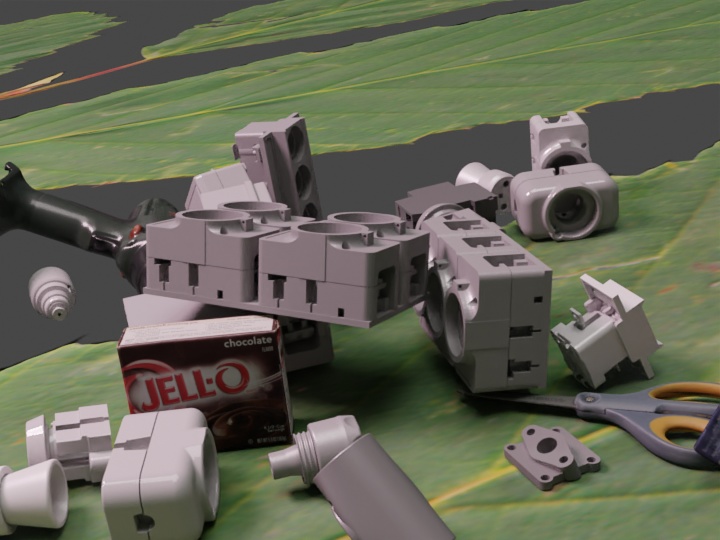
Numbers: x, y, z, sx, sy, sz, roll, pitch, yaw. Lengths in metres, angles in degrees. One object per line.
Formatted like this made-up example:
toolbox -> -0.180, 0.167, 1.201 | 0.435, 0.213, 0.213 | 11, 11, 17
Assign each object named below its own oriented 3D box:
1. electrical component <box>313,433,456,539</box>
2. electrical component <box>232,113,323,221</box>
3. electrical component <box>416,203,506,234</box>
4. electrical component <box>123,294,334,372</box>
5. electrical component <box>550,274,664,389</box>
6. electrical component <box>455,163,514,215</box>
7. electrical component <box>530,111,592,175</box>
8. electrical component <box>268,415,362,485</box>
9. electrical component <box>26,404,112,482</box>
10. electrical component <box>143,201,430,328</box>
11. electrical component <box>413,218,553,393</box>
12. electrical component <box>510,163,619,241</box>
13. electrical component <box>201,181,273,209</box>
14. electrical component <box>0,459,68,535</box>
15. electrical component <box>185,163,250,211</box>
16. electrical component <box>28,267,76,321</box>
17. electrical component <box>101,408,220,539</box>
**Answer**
electrical component -> 0.016, 0.140, 0.631 | 0.044, 0.077, 0.079 | -40, -13, -2
electrical component -> -0.082, -0.088, 1.085 | 0.063, 0.121, 0.078 | 2, 26, 25
electrical component -> 0.086, -0.028, 0.985 | 0.078, 0.058, 0.057 | -16, 29, -18
electrical component -> -0.105, 0.051, 0.858 | 0.150, 0.061, 0.089 | -13, 25, -13
electrical component -> 0.177, 0.048, 0.780 | 0.064, 0.081, 0.042 | -35, 29, -6
electrical component -> 0.132, -0.083, 1.110 | 0.045, 0.045, 0.055 | -20, 28, -27
electrical component -> 0.203, -0.108, 1.088 | 0.050, 0.089, 0.055 | -7, 24, 1
electrical component -> -0.028, 0.121, 0.705 | 0.062, 0.043, 0.043 | -13, 25, -9
electrical component -> -0.202, 0.123, 0.748 | 0.055, 0.048, 0.066 | -5, 23, -15
electrical component -> -0.053, -0.010, 0.795 | 0.186, 0.060, 0.105 | 7, 13, 25
electrical component -> 0.086, 0.022, 0.810 | 0.062, 0.089, 0.150 | -3, 17, -12
electrical component -> 0.199, -0.065, 1.040 | 0.095, 0.053, 0.059 | -8, 24, -2
electrical component -> -0.097, -0.013, 0.935 | 0.057, 0.113, 0.078 | -13, 25, -7
electrical component -> -0.223, 0.148, 0.698 | 0.055, 0.045, 0.045 | -8, 24, 0
electrical component -> -0.133, -0.056, 1.046 | 0.061, 0.096, 0.061 | -20, -18, -26
electrical component -> -0.281, 0.026, 0.987 | 0.040, 0.040, 0.078 | -15, 25, -17
electrical component -> -0.125, 0.133, 0.693 | 0.059, 0.053, 0.095 | -6, 24, 2
